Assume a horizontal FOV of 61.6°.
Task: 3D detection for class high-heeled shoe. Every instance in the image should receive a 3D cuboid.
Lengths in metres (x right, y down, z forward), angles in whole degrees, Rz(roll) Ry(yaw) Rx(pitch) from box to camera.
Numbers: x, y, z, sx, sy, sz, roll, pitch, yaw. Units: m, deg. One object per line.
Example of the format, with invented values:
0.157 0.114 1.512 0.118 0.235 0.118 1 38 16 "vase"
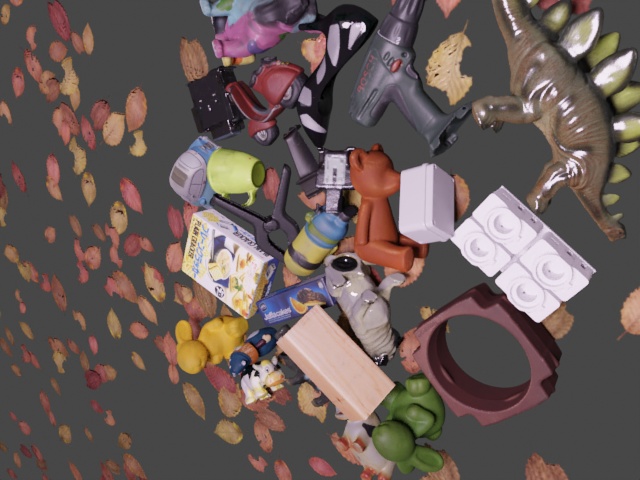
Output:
0.036 -0.265 0.903 0.145 0.086 0.248 12 131 26 "high-heeled shoe"

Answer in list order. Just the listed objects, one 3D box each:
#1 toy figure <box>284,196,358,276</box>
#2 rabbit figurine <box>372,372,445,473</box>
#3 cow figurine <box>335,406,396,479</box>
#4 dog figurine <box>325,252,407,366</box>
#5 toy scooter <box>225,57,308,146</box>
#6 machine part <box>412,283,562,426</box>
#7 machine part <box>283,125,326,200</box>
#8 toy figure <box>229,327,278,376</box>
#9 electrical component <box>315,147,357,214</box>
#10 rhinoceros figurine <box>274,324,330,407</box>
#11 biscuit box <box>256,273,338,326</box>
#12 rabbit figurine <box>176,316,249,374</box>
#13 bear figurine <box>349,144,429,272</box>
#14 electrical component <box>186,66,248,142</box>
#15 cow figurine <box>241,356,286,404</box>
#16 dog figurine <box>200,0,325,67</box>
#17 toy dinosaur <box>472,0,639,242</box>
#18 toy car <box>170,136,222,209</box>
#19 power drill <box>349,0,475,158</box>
-0.005 -0.006 1.023 0.082 0.089 0.180 54 130 17 "toy figure"
0.152 0.349 0.982 0.121 0.170 0.159 -22 91 39 "rabbit figurine"
0.094 0.376 1.079 0.085 0.127 0.194 -21 108 43 "cow figurine"
0.075 0.132 1.014 0.173 0.121 0.190 45 145 44 "dog figurine"
-0.107 -0.274 1.006 0.135 0.075 0.184 43 130 0 "toy scooter"
0.274 0.189 0.895 0.201 0.087 0.201 53 129 9 "machine part"
-0.028 -0.150 1.024 0.084 0.039 0.138 -20 95 43 "machine part"
-0.149 0.241 1.169 0.058 0.154 0.064 24 119 24 "toy figure"
0.031 -0.107 0.959 0.075 0.048 0.119 0 92 13 "electrical component"
-0.025 0.261 1.140 0.190 0.073 0.112 43 126 16 "rhinoceros figurine"
-0.041 0.122 1.112 0.203 0.059 0.062 -23 92 38 "biscuit box"
-0.266 0.240 1.242 0.163 0.173 0.121 19 120 25 "rabbit figurine"
0.114 -0.060 0.907 0.132 0.120 0.195 11 106 29 "bear figurine"
-0.205 -0.273 1.095 0.115 0.058 0.134 -13 98 40 "electrical component"
-0.130 0.306 1.220 0.167 0.068 0.098 -49 58 49 "cow figurine"
-0.087 -0.385 0.951 0.219 0.191 0.108 -11 97 3 "dog figurine"
0.314 -0.198 0.720 0.199 0.105 0.471 -29 100 29 "toy dinosaur"
-0.267 -0.138 1.157 0.109 0.103 0.161 38 126 18 "toy car"
0.153 -0.247 0.836 0.207 0.086 0.232 43 126 11 "power drill"
